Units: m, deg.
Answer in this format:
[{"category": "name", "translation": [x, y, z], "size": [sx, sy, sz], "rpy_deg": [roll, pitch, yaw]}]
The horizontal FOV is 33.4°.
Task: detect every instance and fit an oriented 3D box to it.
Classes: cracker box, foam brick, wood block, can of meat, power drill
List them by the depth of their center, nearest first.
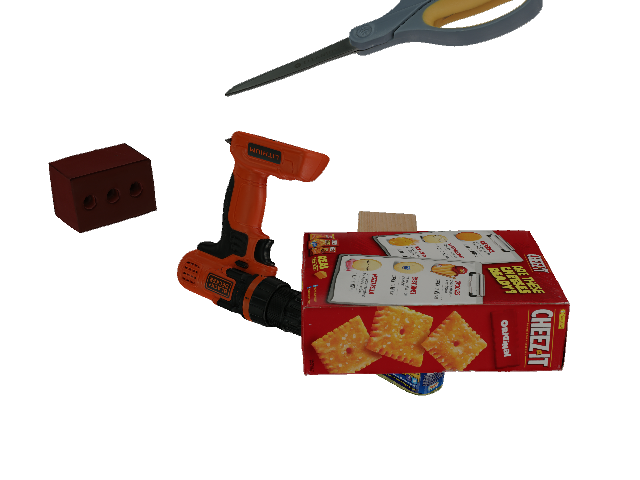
[{"category": "cracker box", "translation": [0.090, 0.051, 0.927], "size": [0.213, 0.072, 0.164], "rpy_deg": [0, 22, -1]}, {"category": "foam brick", "translation": [-0.194, -0.048, 0.950], "size": [0.078, 0.053, 0.051], "rpy_deg": [-20, 32, -29]}, {"category": "power drill", "translation": [-0.054, -0.008, 1.101], "size": [0.185, 0.188, 0.057], "rpy_deg": [20, 6, 29]}, {"category": "can of meat", "translation": [0.100, 0.120, 1.228], "size": [0.102, 0.084, 0.057], "rpy_deg": [27, 33, 37]}, {"category": "wood block", "translation": [0.096, 0.039, 1.569], "size": [0.091, 0.090, 0.206], "rpy_deg": [4, 25, 1]}]

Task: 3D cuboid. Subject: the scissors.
[{"category": "scissors", "translation": [0.038, -0.141, 0.671], "size": [0.202, 0.096, 0.016], "rpy_deg": [-8, -41, 21]}]
